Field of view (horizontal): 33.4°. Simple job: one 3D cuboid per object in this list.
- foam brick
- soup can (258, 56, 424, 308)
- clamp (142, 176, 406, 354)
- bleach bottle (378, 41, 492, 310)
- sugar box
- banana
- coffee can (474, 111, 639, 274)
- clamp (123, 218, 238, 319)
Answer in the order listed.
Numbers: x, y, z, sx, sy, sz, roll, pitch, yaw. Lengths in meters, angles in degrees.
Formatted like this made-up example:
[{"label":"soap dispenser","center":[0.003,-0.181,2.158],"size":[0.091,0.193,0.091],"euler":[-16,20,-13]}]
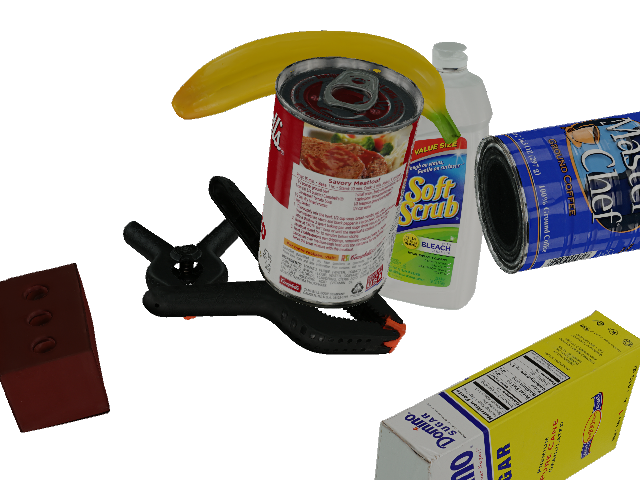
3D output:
[{"label":"foam brick","center":[-0.157,0.062,0.616],"size":[0.053,0.051,0.078],"euler":[-14,42,-11]},{"label":"soup can","center":[0.008,-0.027,0.509],"size":[0.068,0.102,0.068],"euler":[5,36,-4]},{"label":"clamp","center":[-0.033,0.043,0.872],"size":[0.210,0.036,0.164],"euler":[30,44,3]},{"label":"bleach bottle","center":[0.105,-0.061,0.998],"size":[0.103,0.251,0.068],"euler":[12,30,20]},{"label":"sugar box","center":[0.110,0.115,0.624],"size":[0.175,0.093,0.048],"euler":[-24,42,-33]},{"label":"banana","center":[0.001,-0.108,0.707],"size":[0.197,0.069,0.037],"euler":[3,-22,-13]},{"label":"coffee can","center":[0.196,-0.037,0.783],"size":[0.140,0.103,0.103],"euler":[-10,1,-8]},{"label":"clamp","center":[-0.124,0.020,1.059],"size":[0.120,0.039,0.171],"euler":[-13,33,-13]}]
